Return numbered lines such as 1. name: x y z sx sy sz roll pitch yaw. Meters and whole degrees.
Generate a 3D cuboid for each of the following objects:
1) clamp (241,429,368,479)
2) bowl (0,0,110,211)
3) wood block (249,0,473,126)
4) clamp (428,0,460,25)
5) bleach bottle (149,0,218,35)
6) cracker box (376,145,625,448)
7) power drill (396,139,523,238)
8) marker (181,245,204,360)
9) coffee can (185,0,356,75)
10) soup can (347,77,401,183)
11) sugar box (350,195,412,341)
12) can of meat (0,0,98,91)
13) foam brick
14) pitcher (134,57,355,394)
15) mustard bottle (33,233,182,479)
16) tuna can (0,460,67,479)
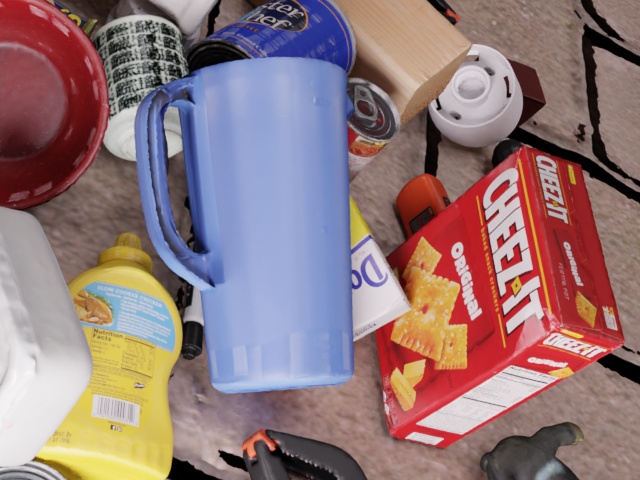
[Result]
1. clamp: 0.030 0.214 0.802 0.210 0.036 0.164 48 44 2
2. bowl: -0.235 -0.102 0.788 0.162 0.162 0.055 37 2 -9
3. wood block: 0.036 -0.215 1.043 0.206 0.090 0.090 46 61 9
4. clamp: 0.079 -0.288 1.191 0.171 0.039 0.120 22 54 -29
5. bleach bottle: -0.187 -0.284 0.905 0.250 0.068 0.102 34 44 -10
6. cracker box: 0.129 0.051 0.862 0.072 0.214 0.164 15 52 -29
7. power drill: 0.167 -0.023 1.052 0.187 0.057 0.184 -1 61 -36
8. marker: -0.097 0.041 0.846 0.020 0.020 0.121 21 50 -22
9. coffee can: -0.045 -0.157 0.963 0.103 0.103 0.140 46 45 1
10. soup can: 0.017 -0.089 0.959 0.068 0.102 0.068 19 50 -24
11. sugar box: -0.006 0.001 0.887 0.176 0.093 0.048 62 5 19
12. can of meat: -0.240 -0.158 0.858 0.084 0.058 0.102 30 47 -12
13. foam brick: 0.200 -0.165 1.181 0.078 0.051 0.053 13 52 -28
14. pitcher: -0.046 -0.009 0.803 0.149 0.145 0.243 -6 83 9
15. mustard bottle: -0.146 0.076 0.757 0.096 0.058 0.191 18 51 -23
16. tuna can: -0.192 0.183 0.667 0.086 0.034 0.086 18 51 -24
